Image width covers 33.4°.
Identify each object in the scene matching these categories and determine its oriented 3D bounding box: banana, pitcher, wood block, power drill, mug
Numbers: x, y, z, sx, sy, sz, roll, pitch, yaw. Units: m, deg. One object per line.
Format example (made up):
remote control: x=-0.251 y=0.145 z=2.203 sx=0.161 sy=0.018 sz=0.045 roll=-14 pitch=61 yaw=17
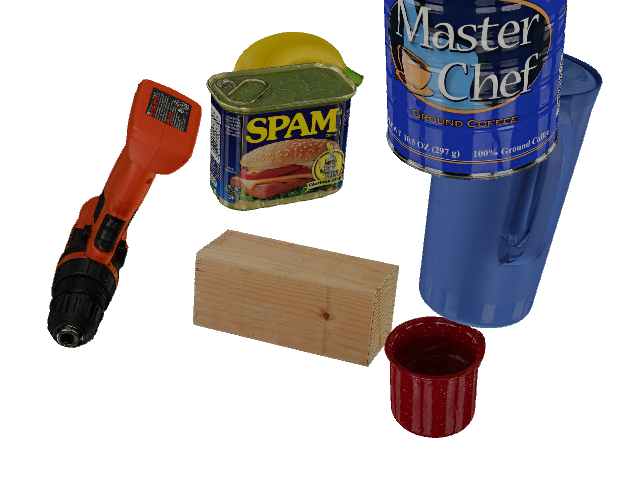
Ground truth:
banana: x=-0.030 y=-0.163 z=0.982 sx=0.070 sy=0.037 sz=0.197 roll=37 pitch=31 yaw=20
pitcher: x=0.160 y=-0.042 z=0.943 sx=0.145 sy=0.243 sz=0.149 roll=22 pitch=31 yaw=26
wood block: x=-0.028 y=0.061 z=1.181 sx=0.206 sy=0.091 sz=0.090 roll=12 pitch=23 yaw=17
power drill: x=-0.165 y=-0.024 z=0.870 sx=0.057 sy=0.188 sz=0.184 roll=25 pitch=31 yaw=-18
mug: x=0.116 y=0.127 z=1.020 sx=0.093 sy=0.081 sz=0.117 roll=27 pitch=43 yaw=37

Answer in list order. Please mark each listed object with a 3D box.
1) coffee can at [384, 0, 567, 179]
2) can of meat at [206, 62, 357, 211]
coffee can: x=0.086 y=-0.120 z=0.598 sx=0.103 sy=0.140 sz=0.103 roll=-3 pitch=36 yaw=2
can of meat: x=-0.029 y=-0.074 z=0.761 sx=0.102 sy=0.084 sz=0.057 roll=-10 pitch=36 yaw=-21
